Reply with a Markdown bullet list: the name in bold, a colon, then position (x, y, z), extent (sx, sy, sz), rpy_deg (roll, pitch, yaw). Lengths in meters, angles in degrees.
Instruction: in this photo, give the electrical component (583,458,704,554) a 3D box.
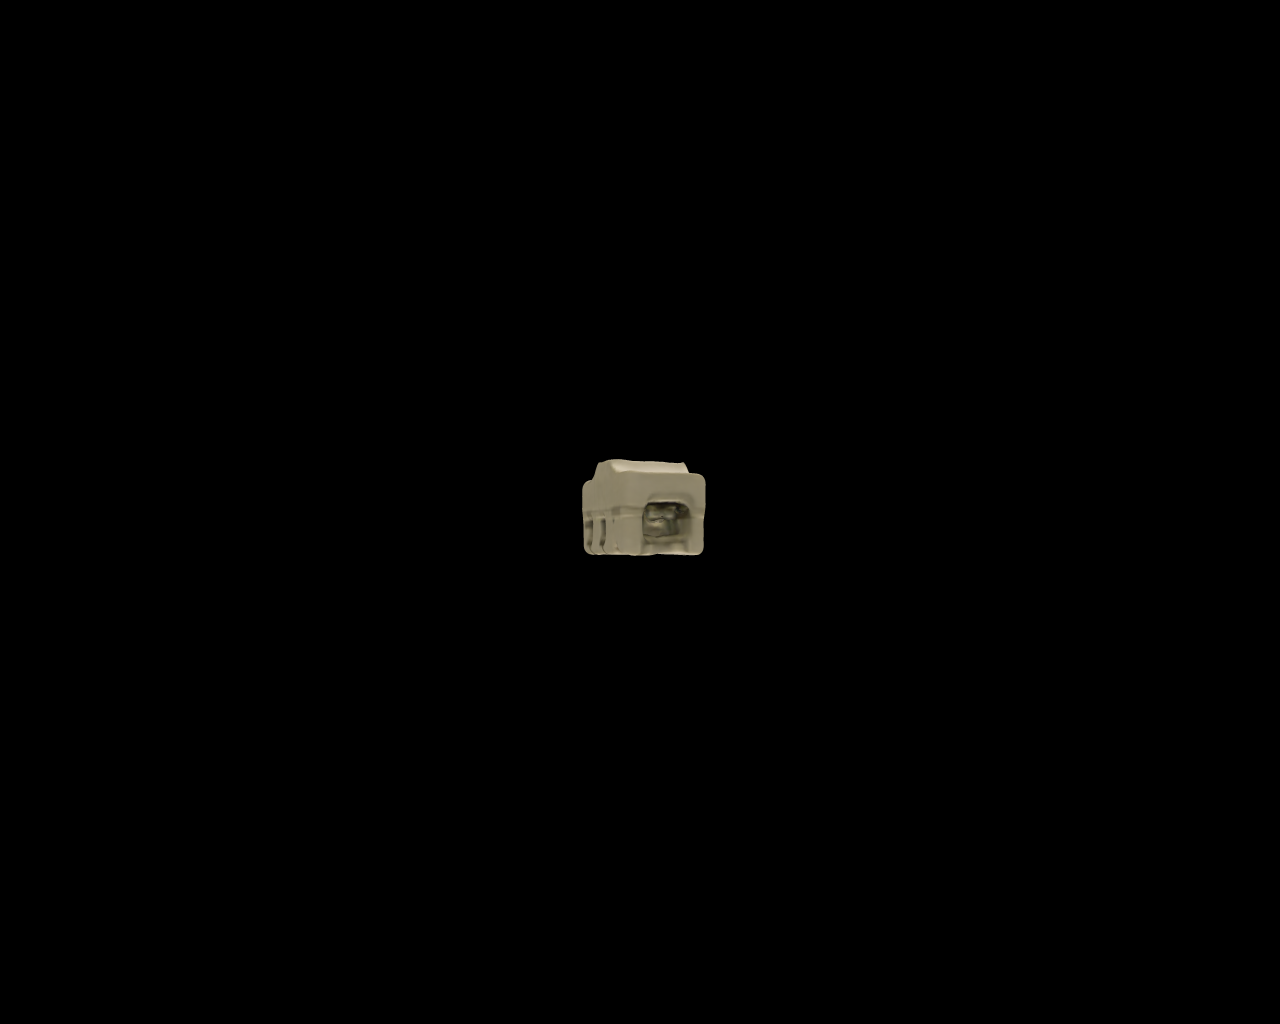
- **electrical component**: position (0.001, -0.003, 0.650), extent (0.050, 0.055, 0.089), rpy_deg (1, -2, -19)
